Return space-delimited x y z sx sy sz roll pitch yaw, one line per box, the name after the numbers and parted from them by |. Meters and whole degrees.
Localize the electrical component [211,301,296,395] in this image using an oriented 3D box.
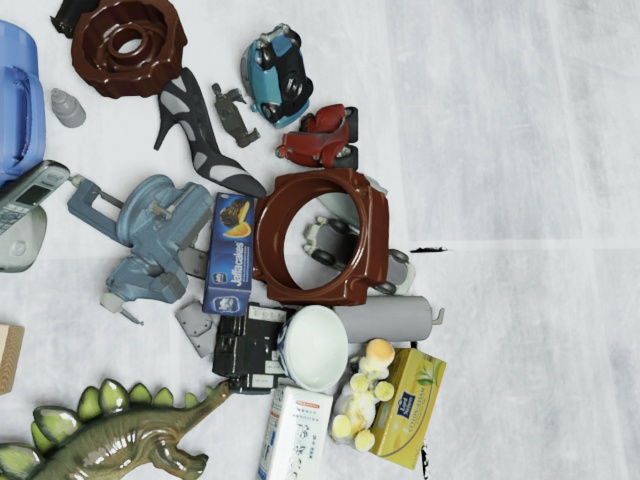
-0.097 0.161 0.800 0.115 0.058 0.134 17 70 -39 | electrical component

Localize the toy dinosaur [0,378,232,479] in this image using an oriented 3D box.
-0.317 0.309 0.707 0.471 0.105 0.198 -32 79 -25 | toy dinosaur

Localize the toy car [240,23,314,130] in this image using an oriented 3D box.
-0.083 -0.271 0.886 0.103 0.161 0.109 22 55 32 | toy car

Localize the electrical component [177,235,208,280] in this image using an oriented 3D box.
-0.195 0.036 0.837 0.063 0.021 0.094 21 73 -12 | electrical component

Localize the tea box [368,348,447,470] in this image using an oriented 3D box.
0.128 0.260 0.848 0.068 0.098 0.169 26 75 -10 | tea box

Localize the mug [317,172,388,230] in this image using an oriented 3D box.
0.055 -0.082 0.909 0.107 0.080 0.109 29 53 -1 | mug

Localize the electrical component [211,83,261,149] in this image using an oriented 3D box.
-0.137 -0.204 0.883 0.045 0.078 0.102 -24 80 4 | electrical component

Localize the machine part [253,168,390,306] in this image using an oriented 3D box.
-0.002 -0.002 0.811 0.201 0.087 0.201 -3 78 27 | machine part

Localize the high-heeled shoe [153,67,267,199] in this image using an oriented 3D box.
-0.158 -0.166 0.830 0.249 0.086 0.145 27 92 17 | high-heeled shoe

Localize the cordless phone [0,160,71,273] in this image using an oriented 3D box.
-0.389 -0.040 0.709 0.184 0.146 0.089 -35 76 5 | cordless phone

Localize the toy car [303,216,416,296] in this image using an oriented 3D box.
0.067 0.029 0.901 0.202 0.056 0.073 26 79 -9 | toy car

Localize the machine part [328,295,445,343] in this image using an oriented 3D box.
0.092 0.129 0.875 0.243 0.079 0.079 2 78 -18 | machine part

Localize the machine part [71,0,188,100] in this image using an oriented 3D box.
-0.293 -0.298 0.832 0.179 0.056 0.179 -1 70 3 | machine part

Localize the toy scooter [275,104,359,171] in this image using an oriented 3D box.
-0.002 -0.167 0.890 0.135 0.075 0.184 0 40 6 | toy scooter

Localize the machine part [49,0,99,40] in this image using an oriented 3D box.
-0.385 -0.384 0.860 0.084 0.039 0.139 20 72 -21 | machine part

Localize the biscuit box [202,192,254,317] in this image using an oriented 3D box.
-0.131 0.016 0.787 0.063 0.059 0.203 7 43 -13 | biscuit box

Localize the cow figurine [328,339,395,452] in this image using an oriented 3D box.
0.066 0.237 0.836 0.068 0.098 0.167 27 67 -3 | cow figurine

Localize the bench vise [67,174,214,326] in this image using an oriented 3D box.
-0.278 -0.015 0.778 0.241 0.128 0.223 29 81 12 | bench vise
